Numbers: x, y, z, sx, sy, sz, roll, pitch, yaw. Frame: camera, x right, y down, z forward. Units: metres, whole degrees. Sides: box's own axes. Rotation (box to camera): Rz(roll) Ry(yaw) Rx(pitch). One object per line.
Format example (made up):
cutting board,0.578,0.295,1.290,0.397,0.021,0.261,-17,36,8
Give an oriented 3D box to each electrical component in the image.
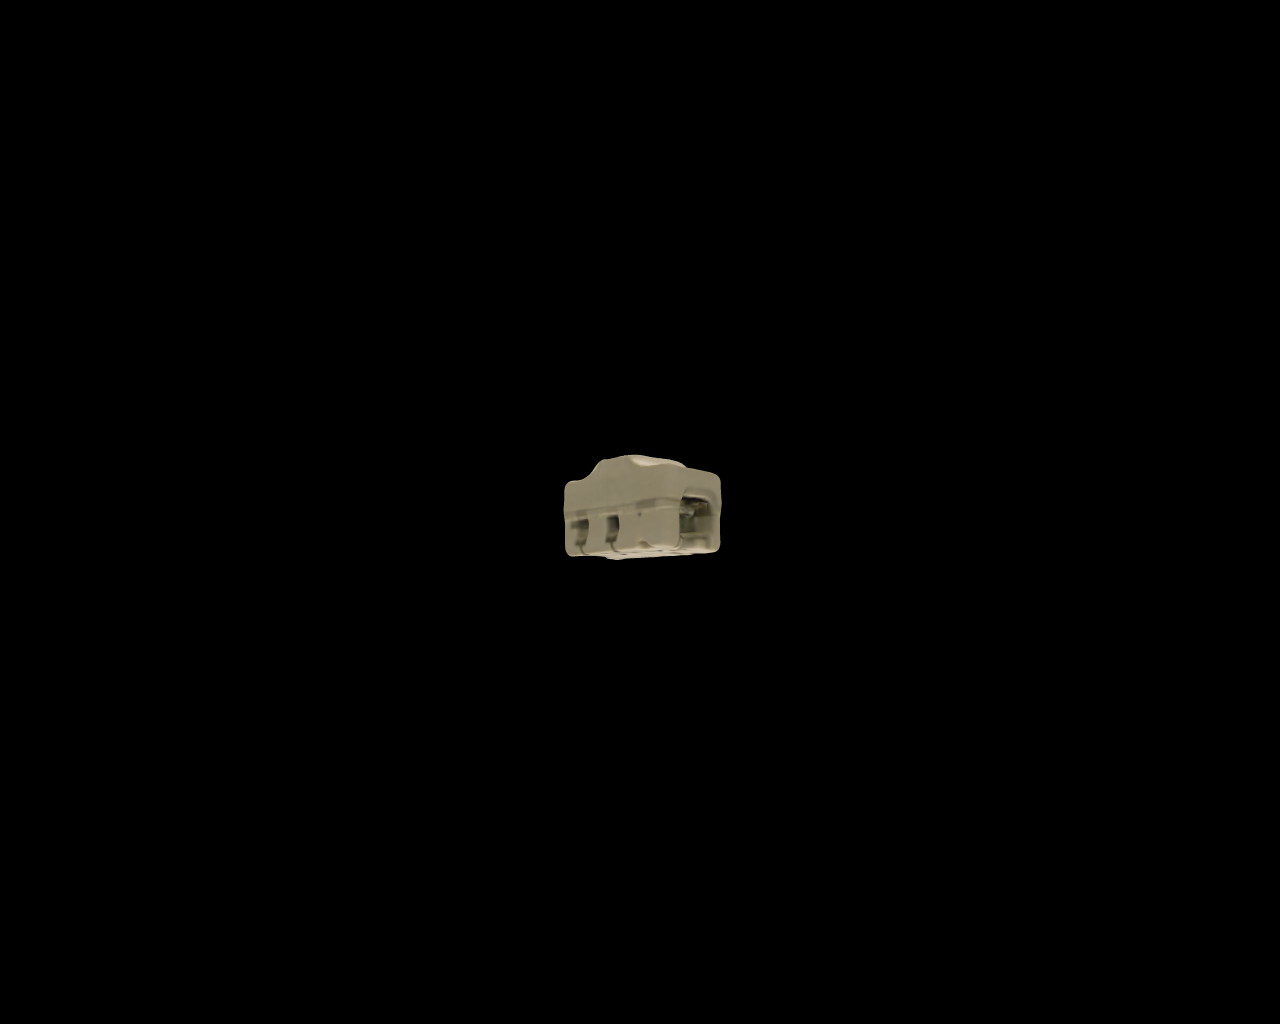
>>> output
electrical component,0.001,-0.003,0.650,0.089,0.055,0.050,-8,-11,43
